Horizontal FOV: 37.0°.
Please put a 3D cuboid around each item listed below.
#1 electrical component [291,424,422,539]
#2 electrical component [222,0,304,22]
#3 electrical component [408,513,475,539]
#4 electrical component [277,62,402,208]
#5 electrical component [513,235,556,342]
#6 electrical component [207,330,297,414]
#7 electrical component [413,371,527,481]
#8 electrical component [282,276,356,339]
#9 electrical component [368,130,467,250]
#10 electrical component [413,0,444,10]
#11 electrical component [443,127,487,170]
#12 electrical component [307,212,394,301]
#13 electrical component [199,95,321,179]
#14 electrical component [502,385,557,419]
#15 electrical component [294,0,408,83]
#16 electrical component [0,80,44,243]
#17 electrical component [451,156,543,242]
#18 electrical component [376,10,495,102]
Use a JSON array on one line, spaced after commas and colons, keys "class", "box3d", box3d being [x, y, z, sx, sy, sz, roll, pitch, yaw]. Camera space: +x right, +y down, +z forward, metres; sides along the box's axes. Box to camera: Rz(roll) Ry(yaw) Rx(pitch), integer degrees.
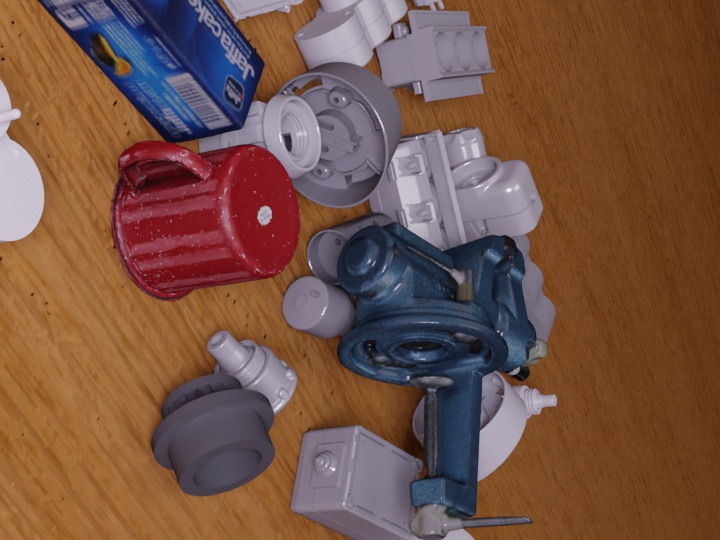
[{"class": "electrical component", "box3d": [-0.009, 0.154, 0.780, 0.096, 0.061, 0.061, 37, 52, -41]}, {"class": "electrical component", "box3d": [-0.071, -0.225, 0.754, 0.096, 0.062, 0.061, 55, 40, -39]}, {"class": "electrical component", "box3d": [0.047, 0.235, 0.815, 0.099, 0.099, 0.064, 68, 27, -22]}, {"class": "electrical component", "box3d": [-0.018, -0.100, 0.781, 0.099, 0.099, 0.064, 69, 26, -21]}, {"class": "electrical component", "box3d": [0.152, 0.028, 1.085, 0.138, 0.052, 0.073, 64, 35, -28]}, {"class": "electrical component", "box3d": [-0.075, 0.066, 0.700, 0.062, 0.048, 0.048, 52, 41, -30]}, {"class": "electrical component", "box3d": [0.096, 0.134, 0.925, 0.064, 0.099, 0.099, 55, 39, -29]}, {"class": "electrical component", "box3d": [-0.024, 0.031, 0.796, 0.078, 0.040, 0.040, 27, 61, -55]}, {"class": "electrical component", "box3d": [0.044, -0.050, 0.907, 0.063, 0.079, 0.121, -22, 103, -37]}, {"class": "electrical component", "box3d": [0.061, -0.272, 1.005, 0.076, 0.047, 0.065, 62, 36, -31]}, {"class": "electrical component", "box3d": [0.102, -0.105, 1.041, 0.043, 0.043, 0.062, -32, 111, -58]}, {"class": "electrical component", "box3d": [0.000, 0.000, 0.842, 0.077, 0.043, 0.079, -25, 105, -59]}, {"class": "electrical component", "box3d": [-0.064, -0.089, 0.740, 0.078, 0.057, 0.058, 6, 78, -59]}, {"class": "electrical component", "box3d": [0.166, 0.132, 1.076, 0.035, 0.061, 0.035, 21, 65, -57]}, {"class": "electrical component", "box3d": [-0.012, -0.214, 0.863, 0.073, 0.052, 0.138, 64, 35, -27]}, {"class": "electrical component", "box3d": [-0.190, -0.075, 0.504, 0.138, 0.074, 0.052, 66, 34, -26]}, {"class": "electrical component", "box3d": [0.114, -0.066, 1.000, 0.059, 0.095, 0.053, 63, 35, -29]}, {"class": "electrical component", "box3d": [0.069, -0.194, 0.985, 0.121, 0.063, 0.078, -22, 102, -59]}]
